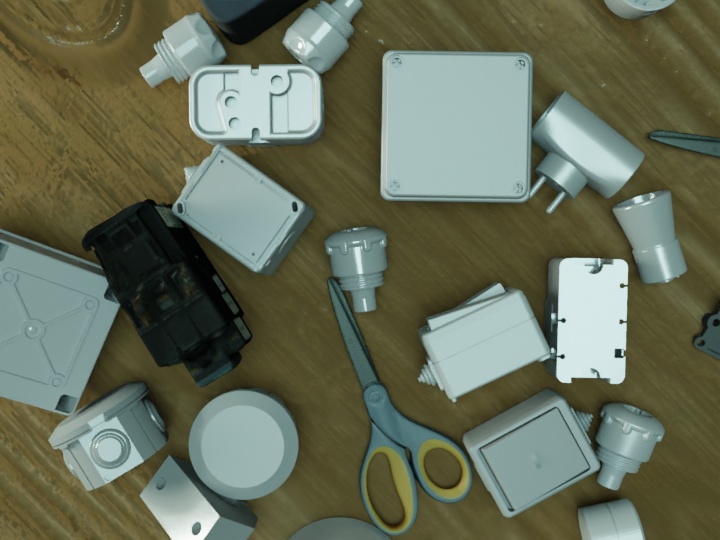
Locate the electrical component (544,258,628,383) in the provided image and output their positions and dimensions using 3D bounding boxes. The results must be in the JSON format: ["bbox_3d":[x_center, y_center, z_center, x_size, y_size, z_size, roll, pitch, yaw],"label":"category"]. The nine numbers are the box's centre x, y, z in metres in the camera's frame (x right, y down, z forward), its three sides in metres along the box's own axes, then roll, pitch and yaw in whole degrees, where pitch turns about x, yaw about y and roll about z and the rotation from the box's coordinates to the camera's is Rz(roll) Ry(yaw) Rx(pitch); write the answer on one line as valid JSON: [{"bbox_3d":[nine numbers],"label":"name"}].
[{"bbox_3d":[0.167,0.036,0.802,0.050,0.055,0.089,1,91,0],"label":"electrical component"}]

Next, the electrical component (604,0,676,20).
[{"bbox_3d":[0.209,-0.215,0.799,0.055,0.047,0.055,0,92,0],"label":"electrical component"}]

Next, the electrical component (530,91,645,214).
[{"bbox_3d":[0.158,-0.079,0.805,0.077,0.043,0.079,38,91,-1],"label":"electrical component"}]

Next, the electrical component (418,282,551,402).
[{"bbox_3d":[0.083,0.053,0.799,0.096,0.061,0.061,-25,91,0],"label":"electrical component"}]

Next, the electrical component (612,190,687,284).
[{"bbox_3d":[0.221,-0.023,0.808,0.044,0.044,0.065,-19,96,0],"label":"electrical component"}]

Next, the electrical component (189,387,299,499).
[{"bbox_3d":[-0.085,0.128,0.806,0.080,0.051,0.080,0,91,0],"label":"electrical component"}]

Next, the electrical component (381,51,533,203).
[{"bbox_3d":[0.070,-0.104,0.798,0.109,0.056,0.108,1,91,0],"label":"electrical component"}]

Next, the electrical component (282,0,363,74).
[{"bbox_3d":[-0.024,-0.180,0.802,0.043,0.043,0.062,41,90,-1],"label":"electrical component"}]

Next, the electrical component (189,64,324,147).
[{"bbox_3d":[-0.075,-0.120,0.795,0.095,0.059,0.053,-1,91,0],"label":"electrical component"}]

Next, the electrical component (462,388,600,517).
[{"bbox_3d":[0.133,0.133,0.801,0.096,0.061,0.061,-29,91,1],"label":"electrical component"}]

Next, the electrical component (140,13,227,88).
[{"bbox_3d":[-0.134,-0.160,0.803,0.062,0.043,0.043,-33,91,2],"label":"electrical component"}]

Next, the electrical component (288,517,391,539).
[{"bbox_3d":[-0.016,0.246,0.804,0.108,0.060,0.108,0,92,0],"label":"electrical component"}]

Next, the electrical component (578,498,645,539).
[{"bbox_3d":[0.182,0.246,0.809,0.074,0.052,0.138,-12,92,1],"label":"electrical component"}]

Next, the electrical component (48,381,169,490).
[{"bbox_3d":[-0.183,0.121,0.793,0.080,0.080,0.051,-30,96,1],"label":"electrical component"}]

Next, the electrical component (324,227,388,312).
[{"bbox_3d":[0.000,0.000,0.807,0.048,0.048,0.062,-8,98,0],"label":"electrical component"}]

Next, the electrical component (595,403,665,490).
[{"bbox_3d":[0.198,0.134,0.811,0.048,0.048,0.062,19,99,-1],"label":"electrical component"}]

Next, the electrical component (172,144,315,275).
[{"bbox_3d":[-0.090,-0.047,0.800,0.096,0.061,0.061,36,91,7],"label":"electrical component"}]

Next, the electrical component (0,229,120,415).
[{"bbox_3d":[-0.243,0.037,0.780,0.109,0.056,0.108,23,91,-30],"label":"electrical component"}]
